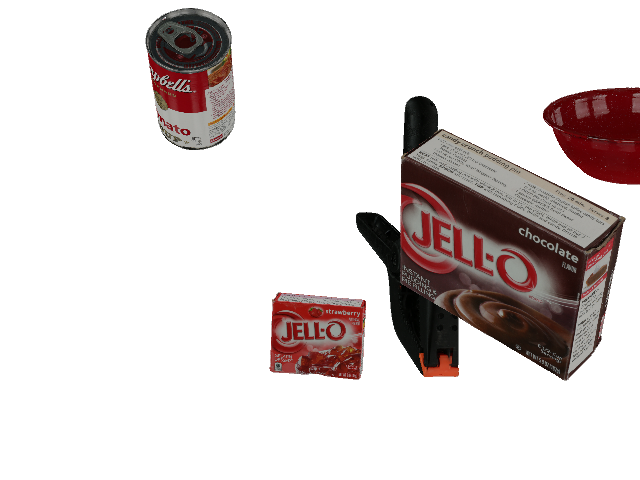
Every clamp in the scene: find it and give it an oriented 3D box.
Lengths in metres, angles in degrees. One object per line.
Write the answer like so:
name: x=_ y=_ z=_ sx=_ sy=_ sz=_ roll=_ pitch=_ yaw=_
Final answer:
clamp: x=0.074 y=0.005 z=0.824 sx=0.036 sy=0.210 sz=0.165 roll=0 pitch=-42 yaw=-15

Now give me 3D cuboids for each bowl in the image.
bowl: x=0.285 y=-0.093 z=0.976 sx=0.162 sy=0.055 sz=0.162 roll=-4 pitch=24 yaw=2

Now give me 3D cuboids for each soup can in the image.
soup can: x=-0.105 y=-0.131 z=0.881 sx=0.068 sy=0.068 sz=0.102 roll=0 pitch=-33 yaw=-2

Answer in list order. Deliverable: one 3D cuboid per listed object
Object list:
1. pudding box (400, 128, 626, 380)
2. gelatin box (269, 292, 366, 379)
pudding box: x=0.093 y=0.006 z=0.543 sx=0.114 sy=0.090 sz=0.039 roll=29 pitch=52 yaw=31
gelatin box: x=-0.003 y=0.091 z=1.021 sx=0.089 sy=0.073 sz=0.030 roll=4 pitch=14 yaw=8
